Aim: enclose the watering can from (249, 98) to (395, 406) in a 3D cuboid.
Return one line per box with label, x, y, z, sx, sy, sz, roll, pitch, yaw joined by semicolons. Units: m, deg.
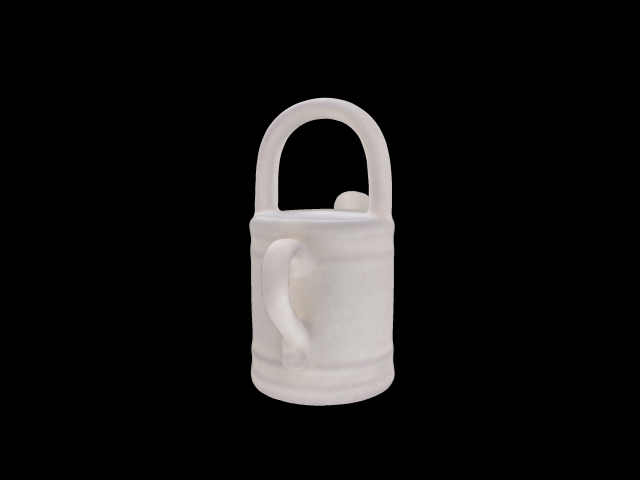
watering can;0.001;0.001;0.401;0.101;0.194;0.173;0;7;-3
